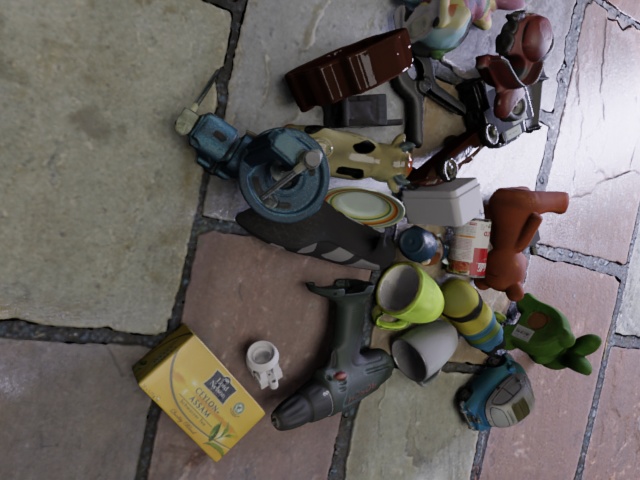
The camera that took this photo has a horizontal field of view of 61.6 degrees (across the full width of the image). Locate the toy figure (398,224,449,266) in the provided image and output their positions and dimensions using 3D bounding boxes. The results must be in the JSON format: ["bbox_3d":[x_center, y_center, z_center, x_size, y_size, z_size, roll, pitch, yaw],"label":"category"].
[{"bbox_3d":[0.175,0.010,0.894,0.154,0.058,0.064,16,86,-62],"label":"toy figure"}]

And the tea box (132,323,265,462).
[{"bbox_3d":[-0.168,0.212,0.752,0.098,0.068,0.169,-43,113,-15],"label":"tea box"}]

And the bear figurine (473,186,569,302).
[{"bbox_3d":[0.358,0.004,0.974,0.132,0.120,0.195,-6,101,-31],"label":"bear figurine"}]

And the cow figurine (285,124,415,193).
[{"bbox_3d":[0.052,-0.123,0.789,0.195,0.127,0.085,6,99,-28],"label":"cow figurine"}]

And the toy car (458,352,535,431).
[{"bbox_3d":[0.347,0.296,1.016,0.162,0.103,0.109,-34,110,-22],"label":"toy car"}]

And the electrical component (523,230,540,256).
[{"bbox_3d":[0.398,-0.007,1.047,0.063,0.021,0.093,-25,108,-23],"label":"electrical component"}]

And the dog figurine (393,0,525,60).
[{"bbox_3d":[0.230,-0.363,0.855,0.219,0.108,0.191,3,74,-32],"label":"dog figurine"}]

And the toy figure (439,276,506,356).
[{"bbox_3d":[0.275,0.137,0.964,0.180,0.089,0.082,48,70,-22],"label":"toy figure"}]

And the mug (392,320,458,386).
[{"bbox_3d":[0.193,0.195,0.936,0.107,0.081,0.109,-28,109,-29],"label":"mug"}]

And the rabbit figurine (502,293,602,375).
[{"bbox_3d":[0.459,0.197,1.050,0.170,0.159,0.121,45,66,-41],"label":"rabbit figurine"}]

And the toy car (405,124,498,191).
[{"bbox_3d":[0.213,-0.130,0.871,0.202,0.089,0.053,-39,111,-37],"label":"toy car"}]

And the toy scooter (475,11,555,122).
[{"bbox_3d":[0.305,-0.292,0.861,0.135,0.075,0.183,20,89,-38],"label":"toy scooter"}]

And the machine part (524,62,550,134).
[{"bbox_3d":[0.392,-0.268,1.000,0.084,0.039,0.138,-5,98,-32],"label":"machine part"}]

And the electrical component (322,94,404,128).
[{"bbox_3d":[0.071,-0.195,0.819,0.119,0.075,0.047,-9,101,-22],"label":"electrical component"}]

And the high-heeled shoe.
[{"bbox_3d":[-0.002,-0.003,0.830,0.249,0.145,0.086,11,73,0],"label":"high-heeled shoe"}]

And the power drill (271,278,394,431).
[{"bbox_3d":[0.021,0.166,0.824,0.232,0.086,0.207,-5,92,-39],"label":"power drill"}]

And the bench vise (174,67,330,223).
[{"bbox_3d":[-0.068,-0.103,0.657,0.223,0.241,0.129,44,78,-18],"label":"bench vise"}]

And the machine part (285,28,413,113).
[{"bbox_3d":[0.042,-0.237,0.748,0.179,0.179,0.056,-32,113,-21],"label":"machine part"}]

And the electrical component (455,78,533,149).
[{"bbox_3d":[0.312,-0.232,0.951,0.115,0.058,0.134,-27,108,-20],"label":"electrical component"}]
